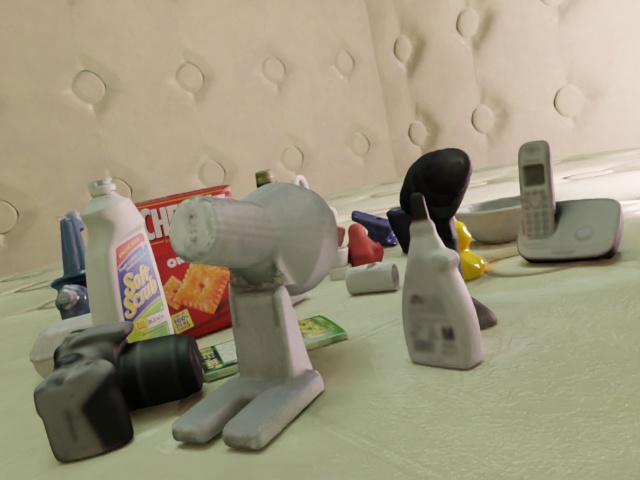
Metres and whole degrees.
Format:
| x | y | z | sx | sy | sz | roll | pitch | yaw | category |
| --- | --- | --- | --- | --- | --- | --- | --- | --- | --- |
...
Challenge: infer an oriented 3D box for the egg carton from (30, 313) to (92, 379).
| x | y | z | sx | sy | sz | roll | pitch | yaw | category |
| --- | --- | --- | --- | --- | --- | --- | --- | --- | --- |
| -0.326 | 0.145 | 0.814 | 0.150 | 0.069 | 0.107 | -14 | 9 | -19 | egg carton |

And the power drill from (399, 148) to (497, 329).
| x | y | z | sx | sy | sz | roll | pitch | yaw | category |
| --- | --- | --- | --- | --- | --- | --- | --- | --- | --- |
| 0.146 | -0.003 | 0.670 | 0.075 | 0.208 | 0.229 | -12 | 8 | -2 | power drill |

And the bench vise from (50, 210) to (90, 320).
| x | y | z | sx | sy | sz | roll | pitch | yaw | category |
| --- | --- | --- | --- | --- | --- | --- | --- | --- | --- |
| -0.413 | 0.057 | 1.010 | 0.122 | 0.220 | 0.206 | -15 | 9 | -24 | bench vise |

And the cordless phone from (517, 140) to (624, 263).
| x | y | z | sx | sy | sz | roll | pitch | yaw | category |
| --- | --- | --- | --- | --- | --- | --- | --- | --- | --- |
| 0.362 | -0.060 | 0.848 | 0.147 | 0.185 | 0.094 | -4 | 11 | 41 | cordless phone |

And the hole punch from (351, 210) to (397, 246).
| x | y | z | sx | sy | sz | roll | pitch | yaw | category |
| --- | --- | --- | --- | --- | --- | --- | --- | --- | --- |
| 0.124 | -0.030 | 1.310 | 0.101 | 0.091 | 0.109 | -11 | 8 | 7 | hole punch |

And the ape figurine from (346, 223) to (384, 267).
| x | y | z | sx | sy | sz | roll | pitch | yaw | category |
| --- | --- | --- | --- | --- | --- | --- | --- | --- | --- |
| 0.077 | 0.013 | 1.079 | 0.077 | 0.092 | 0.076 | -9 | 9 | 16 | ape figurine |

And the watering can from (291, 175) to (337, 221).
| x | y | z | sx | sy | sz | roll | pitch | yaw | category |
| --- | --- | --- | --- | --- | --- | --- | --- | --- | --- |
| -0.046 | -0.061 | 1.397 | 0.173 | 0.194 | 0.101 | -12 | 8 | 0 | watering can |

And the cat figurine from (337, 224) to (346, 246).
| x | y | z | sx | sy | sz | roll | pitch | yaw | category |
| --- | --- | --- | --- | --- | --- | --- | --- | --- | --- |
| 0.010 | 0.004 | 1.140 | 0.067 | 0.118 | 0.127 | -14 | 9 | -18 | cat figurine |

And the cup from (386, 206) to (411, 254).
| x | y | z | sx | sy | sz | roll | pitch | yaw | category |
| --- | --- | --- | --- | --- | --- | --- | --- | --- | --- |
| 0.195 | -0.022 | 1.139 | 0.117 | 0.095 | 0.092 | -4 | 11 | 43 | cup |

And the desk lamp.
| x | y | z | sx | sy | sz | roll | pitch | yaw | category |
| --- | --- | --- | --- | --- | --- | --- | --- | --- | --- |
| -0.061 | 0.054 | 0.554 | 0.117 | 0.213 | 0.204 | -7 | 9 | 27 | desk lamp |

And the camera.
| x | y | z | sx | sy | sz | roll | pitch | yaw | category |
| --- | --- | --- | --- | --- | --- | --- | --- | --- | --- |
| -0.196 | 0.135 | 0.582 | 0.137 | 0.101 | 0.143 | -12 | 8 | -4 | camera |

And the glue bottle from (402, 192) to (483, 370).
| x | y | z | sx | sy | sz | roll | pitch | yaw | category |
| --- | --- | --- | --- | --- | --- | --- | --- | --- | --- |
| 0.110 | 0.038 | 0.562 | 0.037 | 0.173 | 0.077 | -19 | 11 | -42 | glue bottle |

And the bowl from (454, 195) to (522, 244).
| x | y | z | sx | sy | sz | roll | pitch | yaw | category |
| --- | --- | --- | --- | --- | --- | --- | --- | --- | --- |
| 0.341 | -0.034 | 1.090 | 0.167 | 0.075 | 0.167 | -11 | 8 | 2 | bowl |

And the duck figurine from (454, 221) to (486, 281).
| x | y | z | sx | sy | sz | roll | pitch | yaw | category |
| --- | --- | --- | --- | --- | --- | --- | --- | --- | --- |
| 0.213 | 0.015 | 0.892 | 0.077 | 0.086 | 0.105 | -9 | 8 | 16 | duck figurine |
